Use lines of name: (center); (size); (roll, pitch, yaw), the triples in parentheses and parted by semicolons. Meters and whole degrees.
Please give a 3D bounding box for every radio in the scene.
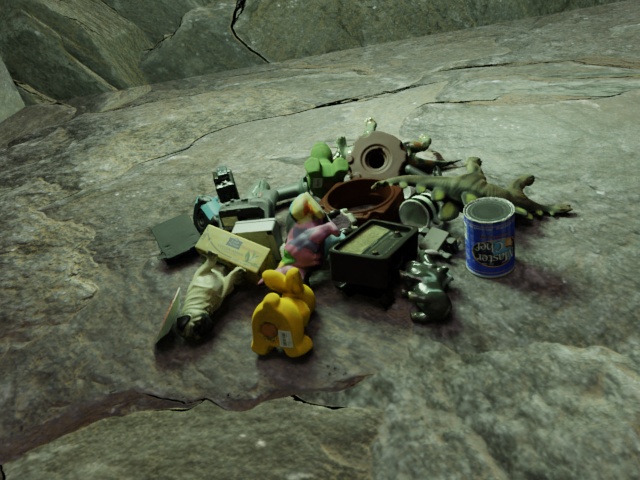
radio: (0.126, 0.026, 1.185); (0.131, 0.073, 0.229); (10, 25, 27)

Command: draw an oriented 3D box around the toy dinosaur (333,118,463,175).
toy dinosaur: (0.198, -0.244, 1.601); (0.405, 0.131, 0.192); (18, 60, 28)

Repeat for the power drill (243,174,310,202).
power drill: (-0.127, -0.114, 1.542); (0.207, 0.085, 0.232); (-16, 26, 7)

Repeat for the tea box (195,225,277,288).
tea box: (-0.193, 0.039, 1.250); (0.170, 0.098, 0.068); (21, 68, 15)

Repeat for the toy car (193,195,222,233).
toy car: (-0.281, -0.057, 1.485); (0.103, 0.109, 0.162); (-11, 38, -38)

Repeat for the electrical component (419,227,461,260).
electrical component: (0.277, 0.006, 1.243); (0.102, 0.045, 0.078); (18, 72, 43)

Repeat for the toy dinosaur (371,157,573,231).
toy dinosaur: (0.361, -0.107, 1.277); (0.472, 0.104, 0.199); (11, 40, 6)

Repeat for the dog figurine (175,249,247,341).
dog figurine: (-0.261, 0.136, 1.199); (0.121, 0.172, 0.190); (28, 70, 2)

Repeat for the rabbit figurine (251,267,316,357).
rabbit figurine: (-0.068, 0.135, 1.087); (0.122, 0.162, 0.173); (-9, 12, 29)

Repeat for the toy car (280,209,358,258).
toy car: (-0.003, -0.004, 1.295); (0.202, 0.056, 0.073); (-30, 68, 1)

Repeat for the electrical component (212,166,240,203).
electrical component: (-0.275, -0.147, 1.589); (0.058, 0.134, 0.115); (-17, 34, -6)

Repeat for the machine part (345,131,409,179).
machine part: (0.161, -0.222, 1.517); (0.179, 0.056, 0.179); (-2, 78, 12)

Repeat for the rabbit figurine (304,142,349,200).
rabbit figurine: (0.019, -0.204, 1.553); (0.121, 0.158, 0.170); (-8, 48, 0)

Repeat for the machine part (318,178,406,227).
machine part: (0.109, -0.085, 1.402); (0.202, 0.087, 0.201); (6, 37, 30)

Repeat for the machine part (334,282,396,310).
machine part: (0.101, 0.105, 1.153); (0.084, 0.039, 0.139); (-26, 32, -30)

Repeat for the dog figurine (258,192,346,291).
dog figurine: (-0.056, 0.023, 1.212); (0.219, 0.108, 0.192); (-40, 69, 0)

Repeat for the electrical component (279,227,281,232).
electrical component: (-0.140, -0.016, 1.417); (0.075, 0.047, 0.119); (-26, 35, -19)

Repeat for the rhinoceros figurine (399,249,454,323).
rhinoceros figurine: (0.220, 0.087, 1.105); (0.112, 0.073, 0.190); (-10, 32, 7)

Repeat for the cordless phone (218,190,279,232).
cordless phone: (-0.184, -0.086, 1.418); (0.147, 0.088, 0.184); (-6, 31, 12)

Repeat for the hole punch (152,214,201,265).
hole punch: (-0.378, 0.010, 1.444); (0.142, 0.092, 0.116); (-23, 62, -20)
